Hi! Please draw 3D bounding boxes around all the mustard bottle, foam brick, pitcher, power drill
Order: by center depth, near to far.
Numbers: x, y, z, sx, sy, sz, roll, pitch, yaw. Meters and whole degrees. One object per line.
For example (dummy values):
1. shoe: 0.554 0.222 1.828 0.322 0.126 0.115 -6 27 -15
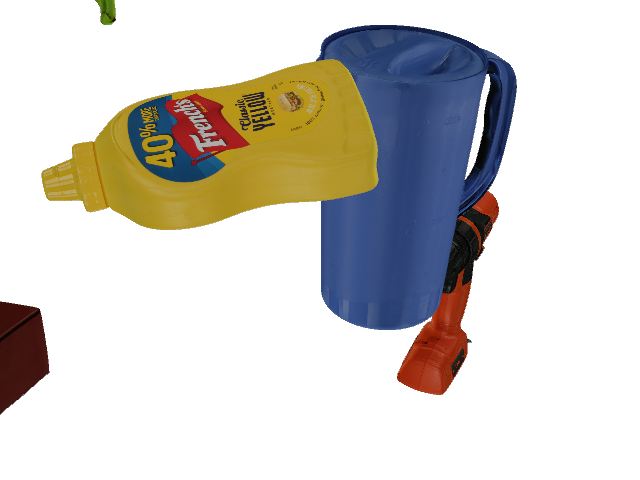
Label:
1. mustard bottle: -0.068 -0.052 0.633 0.191 0.096 0.058 -13 -41 -7
2. foam brick: -0.229 0.081 0.718 0.053 0.051 0.078 8 28 24
3. pitcher: 0.070 -0.052 0.901 0.149 0.243 0.144 13 32 16
4. power drill: 0.124 0.056 1.056 0.057 0.188 0.184 19 28 17

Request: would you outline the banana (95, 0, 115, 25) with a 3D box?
1. banana: -0.225 -0.209 0.783 0.198 0.069 0.037 15 -37 17
